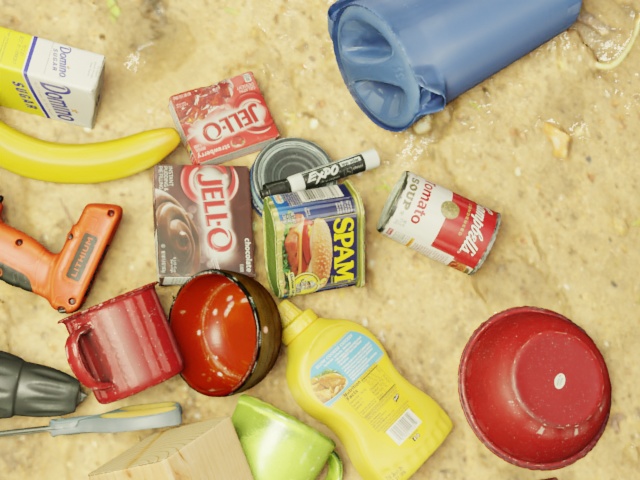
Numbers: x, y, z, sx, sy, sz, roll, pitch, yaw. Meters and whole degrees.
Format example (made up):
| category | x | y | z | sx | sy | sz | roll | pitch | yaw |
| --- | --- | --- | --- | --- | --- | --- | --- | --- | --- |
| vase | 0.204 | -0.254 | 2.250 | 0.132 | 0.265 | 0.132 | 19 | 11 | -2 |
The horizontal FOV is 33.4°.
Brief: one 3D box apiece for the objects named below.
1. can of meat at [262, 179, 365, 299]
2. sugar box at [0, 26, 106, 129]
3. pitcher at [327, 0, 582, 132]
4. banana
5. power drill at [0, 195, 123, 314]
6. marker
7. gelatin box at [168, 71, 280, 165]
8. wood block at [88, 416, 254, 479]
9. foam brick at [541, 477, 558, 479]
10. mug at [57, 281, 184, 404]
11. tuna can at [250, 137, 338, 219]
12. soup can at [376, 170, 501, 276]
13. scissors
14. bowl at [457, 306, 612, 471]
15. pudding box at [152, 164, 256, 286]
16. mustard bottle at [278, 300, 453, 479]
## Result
| category | x | y | z | sx | sy | sz | roll | pitch | yaw |
| --- | --- | --- | --- | --- | --- | --- | --- | --- | --- |
| can of meat | -0.006 | 0.001 | 0.985 | 0.083 | 0.102 | 0.057 | -10 | 32 | -13 |
| sugar box | -0.286 | -0.155 | 0.967 | 0.176 | 0.093 | 0.048 | 16 | 72 | -8 |
| pitcher | 0.136 | -0.222 | 1.075 | 0.242 | 0.145 | 0.149 | -29 | 94 | -23 |
| banana | -0.229 | -0.083 | 0.974 | 0.197 | 0.070 | 0.037 | 9 | 30 | -4 |
| power drill | -0.273 | -0.029 | 0.934 | 0.187 | 0.057 | 0.184 | 22 | 90 | -4 |
| marker | 0.000 | -0.060 | 1.007 | 0.121 | 0.020 | 0.020 | -19 | 79 | -18 |
| gelatin box | -0.093 | -0.115 | 1.034 | 0.089 | 0.030 | 0.073 | -20 | 80 | -17 |
| wood block | -0.092 | 0.259 | 0.853 | 0.090 | 0.090 | 0.206 | -26 | 96 | -55 |
| foam brick | 0.191 | 0.260 | 0.978 | 0.078 | 0.051 | 0.053 | -27 | 81 | -19 |
| mug | -0.173 | 0.092 | 0.911 | 0.093 | 0.117 | 0.081 | -22 | 91 | 25 |
| tuna can | -0.027 | -0.055 | 1.029 | 0.086 | 0.034 | 0.086 | 4 | 73 | -12 |
| soup can | 0.114 | -0.017 | 1.033 | 0.102 | 0.069 | 0.068 | 25 | 70 | -4 |
| scissors | -0.208 | 0.158 | 0.925 | 0.202 | 0.096 | 0.016 | -7 | 88 | 16 |
| bowl | 0.216 | 0.137 | 1.018 | 0.162 | 0.055 | 0.162 | 3 | 74 | -12 |
| pudding box | -0.109 | -0.014 | 0.995 | 0.090 | 0.039 | 0.113 | -1 | 74 | -13 |
| mustard bottle | 0.026 | 0.131 | 0.973 | 0.096 | 0.058 | 0.191 | -40 | 86 | -28 |
